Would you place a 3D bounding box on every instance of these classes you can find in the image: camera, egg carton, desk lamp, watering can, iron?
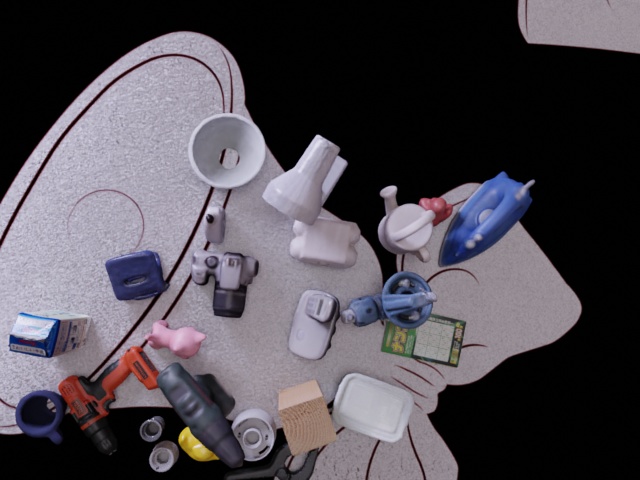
[{"bbox_3d":[-0.207,0.095,1.219,0.143,0.100,0.137,6,84,-4],"label":"camera"},{"bbox_3d":[0.012,0.005,1.262,0.150,0.069,0.107,8,84,-4],"label":"egg carton"},{"bbox_3d":[-0.025,-0.127,1.199,0.118,0.213,0.203,31,83,-1],"label":"desk lamp"},{"bbox_3d":[0.183,-0.031,1.217,0.173,0.194,0.101,37,83,0],"label":"watering can"},{"bbox_3d":[0.368,-0.037,1.260,0.118,0.141,0.258,43,83,1],"label":"iron"}]

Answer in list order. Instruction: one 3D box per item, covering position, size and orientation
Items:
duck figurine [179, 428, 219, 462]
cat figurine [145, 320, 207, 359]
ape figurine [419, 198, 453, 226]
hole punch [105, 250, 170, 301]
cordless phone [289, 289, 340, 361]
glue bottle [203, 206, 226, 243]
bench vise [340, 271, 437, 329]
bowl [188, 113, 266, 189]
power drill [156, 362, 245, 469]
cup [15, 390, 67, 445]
[{"bbox_3d":[-0.245,0.429,1.192,0.104,0.086,0.077,19,83,-3],"label":"duck figurine"},{"bbox_3d":[-0.300,0.210,1.192,0.128,0.117,0.067,11,84,-3],"label":"cat figurine"},{"bbox_3d":[0.259,-0.070,1.278,0.078,0.092,0.076,34,83,-1],"label":"ape figurine"},{"bbox_3d":[-0.385,0.077,1.211,0.108,0.091,0.101,-14,86,-6],"label":"hole punch"},{"bbox_3d":[-0.007,0.177,1.186,0.094,0.185,0.148,13,84,-3],"label":"cordless phone"},{"bbox_3d":[-0.222,-0.038,1.194,0.037,0.173,0.078,5,84,-4],"label":"glue bottle"},{"bbox_3d":[0.156,0.145,1.185,0.207,0.219,0.121,-33,88,-7],"label":"bench vise"},{"bbox_3d":[-0.200,-0.189,1.260,0.167,0.074,0.167,0,85,-5],"label":"bowl"},{"bbox_3d":[-0.225,0.337,1.141,0.076,0.208,0.229,-43,89,-7],"label":"power drill"},{"bbox_3d":[-0.548,0.358,1.169,0.092,0.095,0.118,-36,88,-7],"label":"cup"}]
